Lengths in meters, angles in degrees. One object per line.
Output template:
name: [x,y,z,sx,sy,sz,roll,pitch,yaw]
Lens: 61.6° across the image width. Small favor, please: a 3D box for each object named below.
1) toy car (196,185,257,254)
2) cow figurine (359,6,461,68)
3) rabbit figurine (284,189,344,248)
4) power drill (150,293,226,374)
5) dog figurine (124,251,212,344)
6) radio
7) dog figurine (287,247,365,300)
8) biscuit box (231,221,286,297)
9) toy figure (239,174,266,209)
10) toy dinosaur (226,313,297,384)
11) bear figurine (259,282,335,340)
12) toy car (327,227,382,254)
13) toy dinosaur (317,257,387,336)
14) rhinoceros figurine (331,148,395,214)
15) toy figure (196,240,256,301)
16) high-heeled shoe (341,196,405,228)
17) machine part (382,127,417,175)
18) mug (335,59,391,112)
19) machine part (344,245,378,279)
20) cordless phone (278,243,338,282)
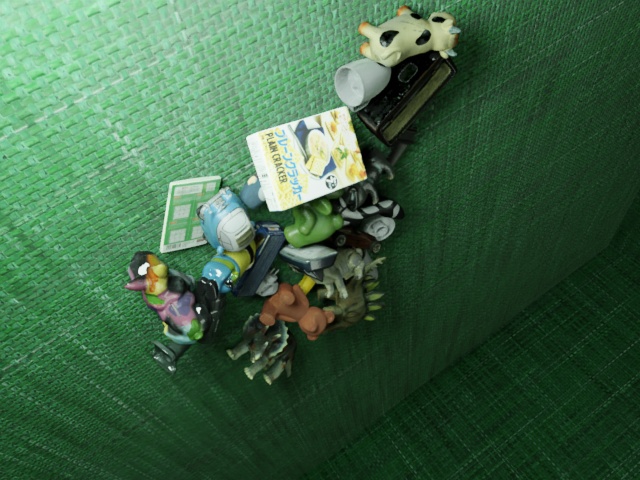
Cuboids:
toy car: [-0.183,-0.031,1.113,0.109,0.103,0.161,-42,158,-21]
cow figurine: [0.187,-0.398,1.055,0.195,0.127,0.085,-27,148,-17]
rabbit figurine: [-0.030,-0.076,1.200,0.170,0.159,0.121,56,46,-35]
power drill: [-0.306,0.203,1.276,0.207,0.086,0.231,-53,167,-40]
dog figurine: [-0.317,0.118,1.113,0.108,0.191,0.219,-30,162,-5]
radio: [0.190,-0.323,1.179,0.229,0.073,0.131,-49,159,12]
dog figurine: [0.015,0.045,1.424,0.190,0.121,0.172,45,56,-23]
biscuit box: [-0.157,0.048,1.296,0.063,0.059,0.202,0,129,-48]
toy figure: [-0.104,-0.133,1.137,0.154,0.058,0.064,-47,168,5]
toy dinosaur: [-0.135,0.322,1.608,0.192,0.131,0.404,-44,154,5]
bear figurine: [-0.057,0.207,1.465,0.195,0.132,0.120,41,103,-13]
toy car: [0.079,-0.008,1.431,0.202,0.089,0.053,13,105,-41]
toy dinosaur: [0.092,0.179,1.607,0.199,0.105,0.470,-11,153,-12]
rhinoceros figurine: [0.095,-0.136,1.294,0.190,0.073,0.112,-49,132,-8]
toy figure: [-0.200,0.055,1.182,0.089,0.082,0.180,-53,179,39]
high-heeled shoe: [0.126,-0.057,1.423,0.248,0.086,0.145,27,91,-38]
machine part: [0.192,-0.226,1.351,0.084,0.039,0.138,-7,133,-50]
mug: [0.095,-0.318,1.099,0.107,0.081,0.109,-34,143,-29]
machine part: [0.120,0.073,1.600,0.079,0.079,0.243,-40,147,-2]
cordless phone: [-0.003,-0.004,1.291,0.088,0.147,0.184,42,76,-35]
